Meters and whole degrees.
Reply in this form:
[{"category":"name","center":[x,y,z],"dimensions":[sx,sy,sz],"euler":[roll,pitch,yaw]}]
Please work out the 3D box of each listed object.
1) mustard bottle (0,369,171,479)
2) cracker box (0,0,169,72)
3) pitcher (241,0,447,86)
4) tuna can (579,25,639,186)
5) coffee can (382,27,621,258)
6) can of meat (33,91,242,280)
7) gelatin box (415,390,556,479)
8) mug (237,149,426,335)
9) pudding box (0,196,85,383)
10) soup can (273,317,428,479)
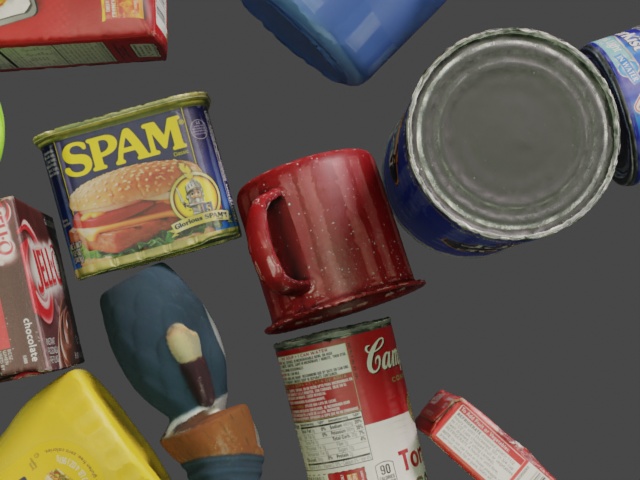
[{"category":"mustard bottle","center":[-0.183,0.164,0.593],"dimensions":[0.191,0.058,0.096],"euler":[-37,92,-3]},{"category":"cracker box","center":[-0.198,-0.181,0.611],"dimensions":[0.213,0.072,0.164],"euler":[-4,85,0]},{"category":"pitcher","center":[0.066,-0.201,0.584],"dimensions":[0.145,0.149,0.243],"euler":[41,90,-9]},{"category":"tuna can","center":[0.174,-0.074,0.601],"dimensions":[0.034,0.086,0.086],"euler":[-18,86,0]},{"category":"coffee can","center":[0.089,-0.045,0.570],"dimensions":[0.103,0.140,0.103],"euler":[0,86,-1]},{"category":"can of meat","center":[-0.102,-0.030,0.609],"dimensions":[0.102,0.057,0.084],"euler":[-15,89,-1]},{"category":"gelatin box","center":[0.096,0.122,0.592],"dimensions":[0.089,0.073,0.030],"euler":[42,86,3]},{"category":"mug","center":[-0.004,0.001,0.582],"dimensions":[0.093,0.117,0.081],"euler":[-22,80,31]},{"category":"pudding box","center":[-0.161,0.029,0.575],"dimensions":[0.039,0.113,0.090],"euler":[-12,87,-7]},{"category":"soup can","center":[0.018,0.100,0.595],"dimensions":[0.068,0.068,0.102],"euler":[-13,86,-2]}]
